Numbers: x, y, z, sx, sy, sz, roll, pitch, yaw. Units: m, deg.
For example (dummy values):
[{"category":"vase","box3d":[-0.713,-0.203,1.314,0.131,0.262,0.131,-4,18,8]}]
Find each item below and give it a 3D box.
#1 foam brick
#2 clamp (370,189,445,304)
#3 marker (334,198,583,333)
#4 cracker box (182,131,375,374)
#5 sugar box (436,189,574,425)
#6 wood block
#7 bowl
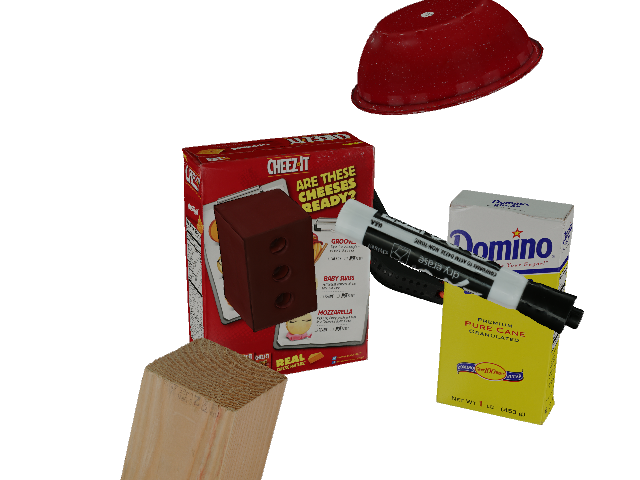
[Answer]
[{"category":"foam brick","box3d":[-0.037,0.012,0.739,0.052,0.078,0.051,-18,33,-21]},{"category":"clamp","box3d":[0.064,0.009,1.243,0.164,0.036,0.210,-23,53,-40]},{"category":"marker","box3d":[0.064,0.012,0.497,0.121,0.020,0.020,24,6,13]},{"category":"cracker box","box3d":[-0.039,0.016,0.978,0.164,0.214,0.072,-8,22,-22]},{"category":"sugar box","box3d":[0.146,0.053,0.856,0.093,0.176,0.048,9,23,22]},{"category":"wood block","box3d":[-0.108,0.199,0.896,0.090,0.206,0.090,22,21,20]},{"category":"bowl","box3d":[0.096,-0.160,0.870,0.162,0.055,0.162,-15,25,7]}]
